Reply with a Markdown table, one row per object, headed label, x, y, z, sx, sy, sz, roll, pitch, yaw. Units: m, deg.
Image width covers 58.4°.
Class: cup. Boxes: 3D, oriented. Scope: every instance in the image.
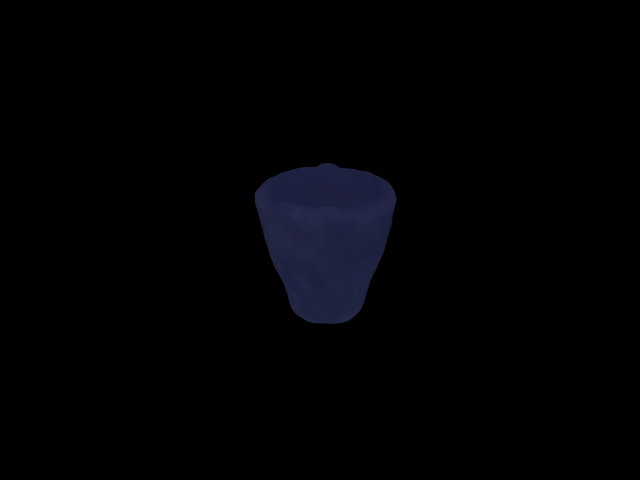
| label | x | y | z | sx | sy | sz | roll | pitch | yaw |
| --- | --- | --- | --- | --- | --- | --- | --- | --- | --- |
| cup | 0.004 | 0.001 | 0.400 | 0.091 | 0.095 | 0.117 | 0 | 25 | 0 |
